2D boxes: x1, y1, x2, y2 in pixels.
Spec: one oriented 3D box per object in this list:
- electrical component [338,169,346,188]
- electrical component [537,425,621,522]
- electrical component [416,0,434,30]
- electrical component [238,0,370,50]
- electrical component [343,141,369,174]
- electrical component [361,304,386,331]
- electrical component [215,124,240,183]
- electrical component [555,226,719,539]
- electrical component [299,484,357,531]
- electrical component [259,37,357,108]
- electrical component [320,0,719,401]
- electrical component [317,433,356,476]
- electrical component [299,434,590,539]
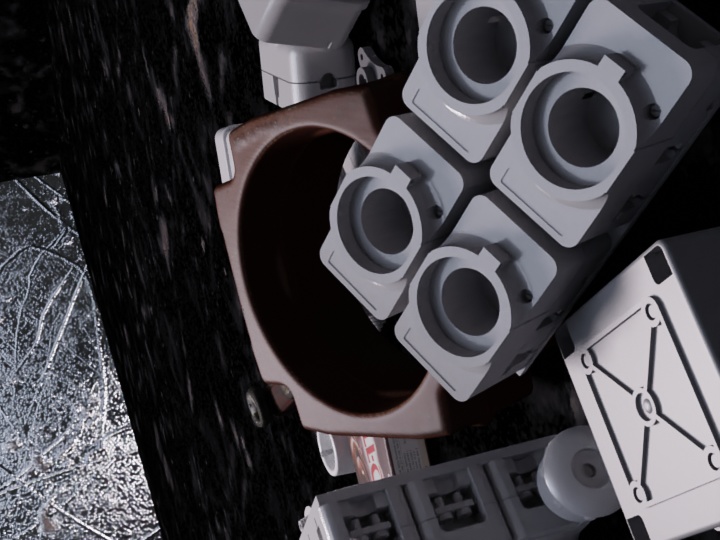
[{"bbox_3d":[-0.038,-0.085,0.863,0.078,0.058,0.057,53,156,15],"label":"electrical component"},{"bbox_3d":[0.115,0.113,0.573,0.062,0.048,0.048,103,150,-64],"label":"electrical component"},{"bbox_3d":[0.065,-0.160,0.543,0.100,0.048,0.099,-159,59,-68],"label":"electrical component"},{"bbox_3d":[-0.048,-0.220,0.775,0.057,0.078,0.113,-56,47,43],"label":"electrical component"},{"bbox_3d":[0.018,-0.091,0.719,0.075,0.047,0.083,104,149,-51],"label":"electrical component"},{"bbox_3d":[0.000,0.000,0.802,0.061,0.062,0.096,150,107,-70],"label":"electrical component"},{"bbox_3d":[-0.081,-0.077,0.961,0.057,0.078,0.113,-159,59,-71],"label":"electrical component"},{"bbox_3d":[0.141,0.050,0.443,0.108,0.056,0.108,121,134,-63],"label":"electrical component"},{"bbox_3d":[-0.014,0.212,0.936,0.043,0.081,0.043,168,90,-71],"label":"electrical component"},{"bbox_3d":[-0.041,-0.160,0.837,0.095,0.054,0.059,-142,44,-62],"label":"electrical component"},{"bbox_3d":[0.063,-0.043,0.468,0.105,0.060,0.186,45,129,22],"label":"electrical component"},{"bbox_3d":[-0.007,0.148,0.932,0.055,0.047,0.055,168,90,-71],"label":"electrical component"},{"bbox_3d":[0.048,0.158,0.625,0.089,0.150,0.061,108,147,-55],"label":"electrical component"}]
